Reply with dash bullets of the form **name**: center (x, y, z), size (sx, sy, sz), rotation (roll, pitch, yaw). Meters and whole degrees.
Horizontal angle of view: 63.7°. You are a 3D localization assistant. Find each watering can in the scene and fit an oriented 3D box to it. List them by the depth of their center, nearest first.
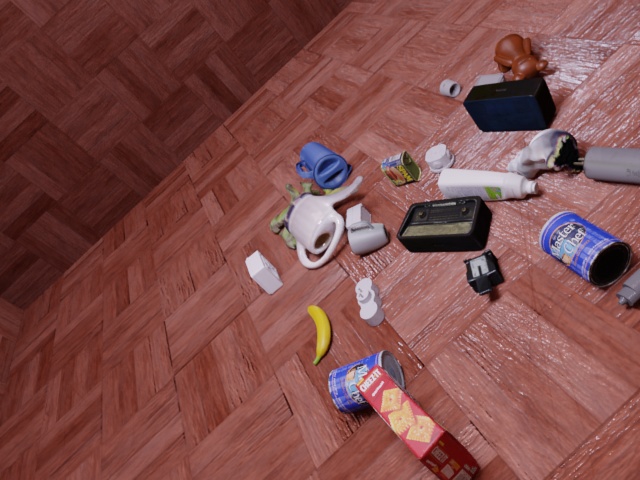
- **watering can**: center (0.005, -0.082, 1.624), size (0.227, 0.104, 0.343), rotation (39, 110, 39)

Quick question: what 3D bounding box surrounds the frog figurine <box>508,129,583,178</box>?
- **frog figurine**: center (0.547, -0.214, 1.276), size (0.138, 0.121, 0.160), rotation (-19, 15, -22)

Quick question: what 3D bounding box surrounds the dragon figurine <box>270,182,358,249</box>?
- **dragon figurine**: center (-0.045, -0.079, 1.792), size (0.410, 0.121, 0.245), rotation (4, 72, 51)
